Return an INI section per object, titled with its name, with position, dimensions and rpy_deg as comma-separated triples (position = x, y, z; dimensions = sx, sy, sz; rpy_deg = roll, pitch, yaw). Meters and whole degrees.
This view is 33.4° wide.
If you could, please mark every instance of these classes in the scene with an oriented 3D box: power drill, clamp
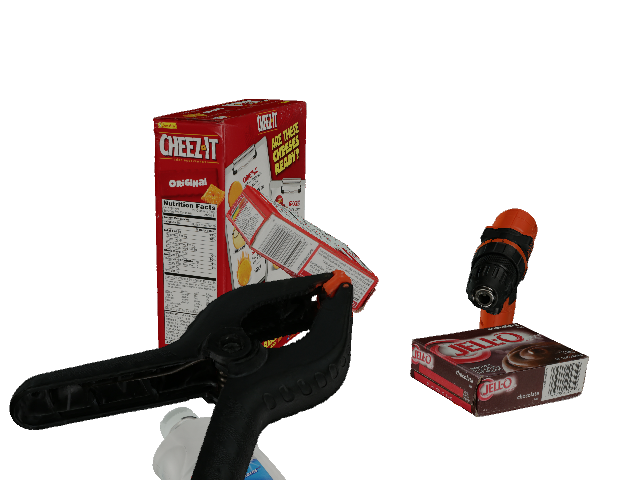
[power drill]
position = 0.176, 0.078, 1.083
dimensions = 0.057, 0.188, 0.184
rpy_deg = 14, 28, 17
[clamp]
position = -0.037, 0.068, 0.479
dimensions = 0.171, 0.039, 0.120
rpy_deg = -27, 50, -31

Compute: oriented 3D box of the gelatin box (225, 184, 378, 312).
[gelatin box]
position = -0.012, 0.005, 0.692
dimensions = 0.089, 0.030, 0.073
rpy_deg = 32, 6, -23

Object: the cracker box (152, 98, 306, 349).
[cracker box]
position = -0.073, -0.005, 0.893
dimensions = 0.072, 0.214, 0.164
rpy_deg = 5, 14, 21

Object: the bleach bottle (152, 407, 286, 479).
[bleach bottle]
position = -0.060, 0.201, 0.737
dimensions = 0.102, 0.068, 0.251
rpy_deg = -18, 35, -23

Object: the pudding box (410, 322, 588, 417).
[pudding box]
position = 0.142, 0.102, 0.858
dimensions = 0.113, 0.039, 0.090
rpy_deg = -3, 17, -30
